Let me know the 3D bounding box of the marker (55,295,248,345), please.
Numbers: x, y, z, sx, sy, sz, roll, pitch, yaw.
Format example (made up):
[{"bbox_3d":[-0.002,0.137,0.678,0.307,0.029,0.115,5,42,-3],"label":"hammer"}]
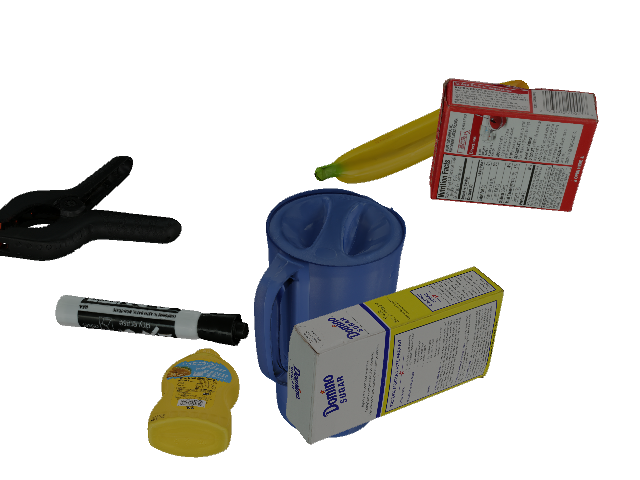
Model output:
[{"bbox_3d":[-0.101,0.048,0.640,0.121,0.020,0.020,5,1,16],"label":"marker"}]

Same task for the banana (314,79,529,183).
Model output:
[{"bbox_3d":[0.093,-0.090,0.945,0.198,0.037,0.069,-24,6,12],"label":"banana"}]

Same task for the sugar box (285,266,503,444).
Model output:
[{"bbox_3d":[0.058,0.088,0.841,0.176,0.093,0.048,-14,37,-26],"label":"sugar box"}]

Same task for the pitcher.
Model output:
[{"bbox_3d":[0.004,0.084,1.068,0.149,0.243,0.145,-2,35,-7],"label":"pitcher"}]

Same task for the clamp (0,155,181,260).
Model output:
[{"bbox_3d":[-0.224,-0.029,0.970,0.171,0.039,0.120,-9,38,-23],"label":"clamp"}]

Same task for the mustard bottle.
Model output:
[{"bbox_3d":[-0.150,0.188,1.313,0.096,0.058,0.191,2,25,1],"label":"mustard bottle"}]

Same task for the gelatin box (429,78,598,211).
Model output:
[{"bbox_3d":[0.113,-0.056,0.635,0.089,0.030,0.073,6,-44,3],"label":"gelatin box"}]
